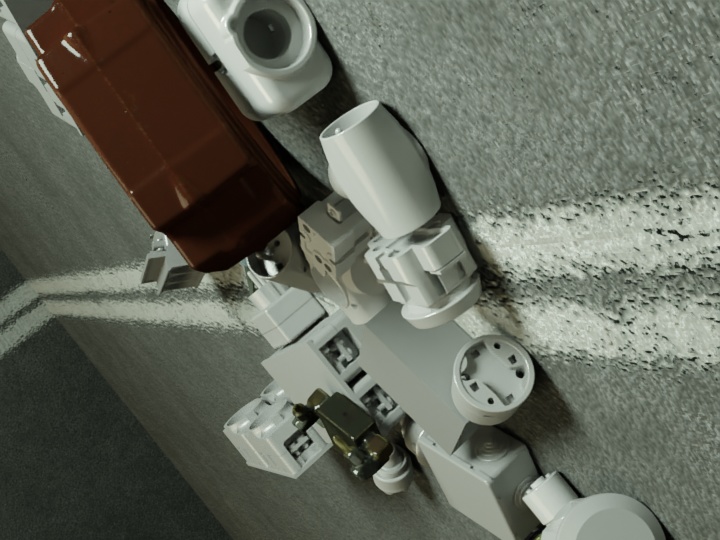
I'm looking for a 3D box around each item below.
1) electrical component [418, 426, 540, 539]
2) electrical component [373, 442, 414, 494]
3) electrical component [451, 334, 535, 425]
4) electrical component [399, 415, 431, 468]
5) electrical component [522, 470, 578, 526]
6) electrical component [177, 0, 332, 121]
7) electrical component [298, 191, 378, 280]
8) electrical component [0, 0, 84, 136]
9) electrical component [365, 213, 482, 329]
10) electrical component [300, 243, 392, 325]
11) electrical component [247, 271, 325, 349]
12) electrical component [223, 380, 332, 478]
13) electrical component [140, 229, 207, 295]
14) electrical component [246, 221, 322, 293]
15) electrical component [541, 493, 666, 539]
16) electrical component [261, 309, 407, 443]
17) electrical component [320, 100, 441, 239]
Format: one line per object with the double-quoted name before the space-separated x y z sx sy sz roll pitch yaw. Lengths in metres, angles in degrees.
"electrical component" 0.105 0.169 0.888 0.100 0.048 0.099 25 148 50
"electrical component" 0.032 0.200 1.107 0.043 0.043 0.062 36 155 34
"electrical component" 0.091 0.078 0.750 0.055 0.055 0.047 44 163 16
"electrical component" 0.057 0.143 0.951 0.062 0.048 0.048 32 154 56
"electrical component" 0.157 0.187 0.825 0.065 0.044 0.044 51 161 12
"electrical component" -0.064 -0.145 0.677 0.095 0.054 0.059 56 159 -16
"electrical component" -0.010 -0.032 0.761 0.048 0.055 0.066 41 159 22
"electrical component" -0.226 -0.213 0.822 0.060 0.105 0.186 30 152 43
"electrical component" 0.044 0.001 0.704 0.057 0.058 0.078 60 158 -17
"electrical component" 0.000 0.000 0.814 0.077 0.044 0.079 56 159 -17
"electrical component" -0.082 0.030 1.037 0.076 0.047 0.066 51 160 -3
"electrical component" -0.077 0.163 1.181 0.060 0.105 0.186 53 160 -8
"electrical component" -0.195 -0.019 1.157 0.121 0.079 0.063 138 121 -70
"electrical component" -0.056 -0.025 0.870 0.077 0.043 0.079 20 -122 -61
"electrical component" 0.170 0.198 0.757 0.080 0.080 0.051 49 165 2
"electrical component" -0.018 0.100 1.008 0.105 0.060 0.186 51 160 -3
"electrical component" 0.005 -0.064 0.689 0.077 0.044 0.079 57 159 -19
